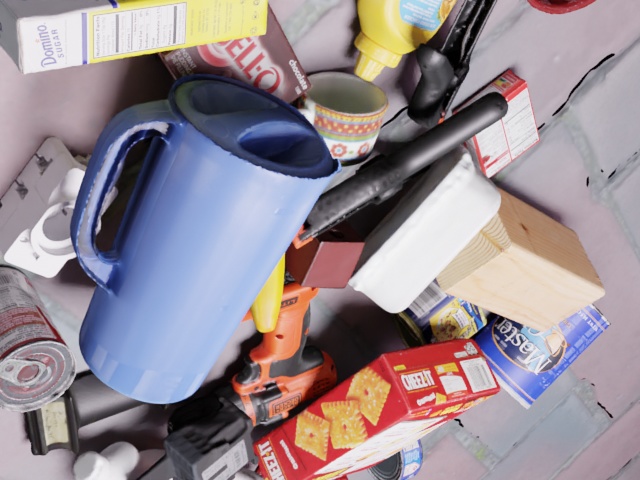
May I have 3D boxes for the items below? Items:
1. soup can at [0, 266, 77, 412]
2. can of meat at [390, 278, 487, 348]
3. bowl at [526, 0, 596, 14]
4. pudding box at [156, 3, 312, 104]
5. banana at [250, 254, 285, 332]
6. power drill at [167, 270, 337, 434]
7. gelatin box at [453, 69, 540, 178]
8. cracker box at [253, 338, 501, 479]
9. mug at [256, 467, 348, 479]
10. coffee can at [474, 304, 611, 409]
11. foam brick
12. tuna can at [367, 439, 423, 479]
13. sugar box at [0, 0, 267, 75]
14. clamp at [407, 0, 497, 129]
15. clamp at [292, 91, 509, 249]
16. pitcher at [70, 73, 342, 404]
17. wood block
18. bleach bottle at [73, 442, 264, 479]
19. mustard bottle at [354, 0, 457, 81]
[{"bbox_3d":[-0.240,0.075,0.831,0.068,0.102,0.068,-21,135,-23],"label":"soup can"},{"bbox_3d":[0.129,0.082,1.165,0.084,0.057,0.102,-37,140,-9],"label":"can of meat"},{"bbox_3d":[0.215,-0.280,0.920,0.161,0.055,0.162,-21,135,-23],"label":"bowl"},{"bbox_3d":[-0.068,-0.137,0.832,0.090,0.039,0.113,-38,139,-5],"label":"pudding box"},{"bbox_3d":[-0.049,-0.019,0.922,0.037,0.069,0.198,3,116,2],"label":"banana"},{"bbox_3d":[-0.067,0.109,1.035,0.184,0.057,0.188,-21,137,-23],"label":"power drill"},{"bbox_3d":[0.175,-0.112,1.054,0.073,0.030,0.089,-37,140,-9],"label":"gelatin box"},{"bbox_3d":[0.056,0.183,1.110,0.163,0.072,0.214,-3,152,-49],"label":"cracker box"},{"bbox_3d":[-0.018,0.278,1.202,0.081,0.093,0.117,2,94,-45],"label":"mug"},{"bbox_3d":[0.255,0.114,1.256,0.140,0.103,0.102,-46,139,4],"label":"coffee can"},{"bbox_3d":[-0.006,0.001,0.971,0.052,0.078,0.051,3,124,-40],"label":"foam brick"},{"bbox_3d":[0.081,0.240,1.241,0.033,0.086,0.086,-13,131,-32],"label":"tuna can"},{"bbox_3d":[-0.132,-0.162,0.720,0.176,0.093,0.048,-17,133,-26],"label":"sugar box"},{"bbox_3d":[0.104,-0.145,0.918,0.120,0.039,0.172,-43,161,-33],"label":"clamp"},{"bbox_3d":[0.059,-0.058,0.917,0.209,0.036,0.165,-31,177,-32],"label":"clamp"},{"bbox_3d":[-0.104,0.004,0.809,0.243,0.149,0.144,-60,176,26],"label":"pitcher"},{"bbox_3d":[0.204,0.020,1.127,0.090,0.091,0.205,-37,144,26],"label":"wood block"},{"bbox_3d":[-0.148,0.251,1.067,0.250,0.068,0.102,40,75,-50],"label":"bleach bottle"},{"bbox_3d":[0.082,-0.215,0.867,0.096,0.058,0.192,-1,126,-56],"label":"mustard bottle"}]
